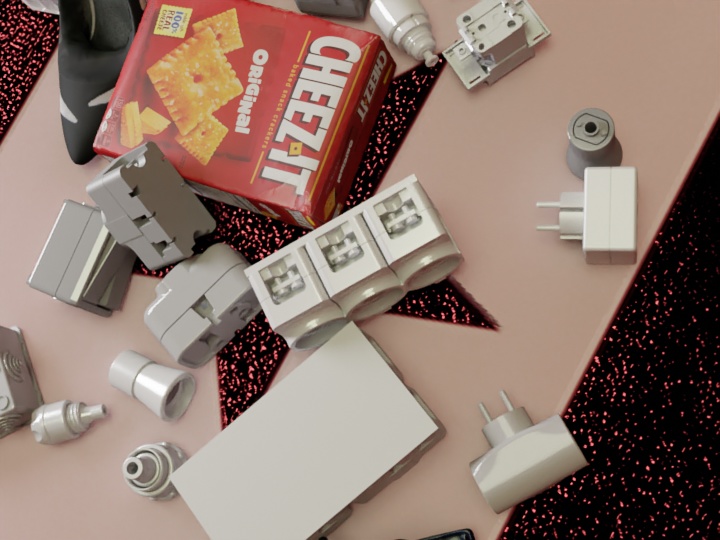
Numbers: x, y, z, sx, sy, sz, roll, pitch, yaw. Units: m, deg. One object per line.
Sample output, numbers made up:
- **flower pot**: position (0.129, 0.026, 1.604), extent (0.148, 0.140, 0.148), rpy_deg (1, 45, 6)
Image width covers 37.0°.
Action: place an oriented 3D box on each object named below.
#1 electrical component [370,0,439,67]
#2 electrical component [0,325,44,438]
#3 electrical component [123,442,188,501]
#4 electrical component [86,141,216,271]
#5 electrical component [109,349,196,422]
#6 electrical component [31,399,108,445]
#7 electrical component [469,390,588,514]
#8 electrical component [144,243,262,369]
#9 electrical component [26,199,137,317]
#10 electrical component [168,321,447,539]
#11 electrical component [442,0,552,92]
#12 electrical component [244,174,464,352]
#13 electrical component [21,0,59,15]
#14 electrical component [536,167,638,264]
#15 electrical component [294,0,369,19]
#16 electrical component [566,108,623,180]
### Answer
- **electrical component**: position (0.041, -0.204, 0.906), extent (0.040, 0.040, 0.078), rpy_deg (-34, 71, 5)
- **electrical component**: position (-0.331, 0.101, 0.928), extent (0.100, 0.048, 0.099), rpy_deg (-26, 72, 7)
- **electrical component**: position (-0.169, 0.160, 0.863), extent (0.048, 0.062, 0.048), rpy_deg (-3, 76, 14)
- **electrical component**: position (-0.173, -0.050, 0.879), extent (0.056, 0.089, 0.050), rpy_deg (-18, 27, 41)
- **electrical component**: position (-0.175, 0.093, 0.893), extent (0.065, 0.044, 0.044), rpy_deg (23, 84, 23)
- **electrical component**: position (-0.243, 0.125, 0.906), extent (0.061, 0.035, 0.035), rpy_deg (-15, 74, 8)
- **electrical component**: position (0.117, 0.129, 0.804), extent (0.077, 0.044, 0.079), rpy_deg (-31, 71, 6)
- **electrical component**: position (-0.128, 0.027, 0.888), extent (0.095, 0.054, 0.059), rpy_deg (-44, 70, 1)
- **electrical component**: position (-0.227, -0.014, 0.920), extent (0.061, 0.062, 0.096), rpy_deg (20, 83, 18)
- **electrical component**: position (-0.038, 0.144, 0.833), extent (0.186, 0.060, 0.105), rpy_deg (-40, 71, 3)
- **electrical component**: position (0.109, -0.188, 0.872), extent (0.081, 0.064, 0.042), rpy_deg (-34, 72, 5)
- **electrical component**: position (0.000, 0.000, 0.842), extent (0.150, 0.089, 0.061), rpy_deg (-29, 71, 7)
- **electrical component**: position (-0.280, -0.283, 1.006), extent (0.066, 0.047, 0.076), rpy_deg (14, 81, 18)
- **electrical component**: position (0.174, -0.041, 0.828), extent (0.077, 0.047, 0.065), rpy_deg (1, 77, 15)
- **electrical component**: position (-0.018, -0.271, 0.930), extent (0.062, 0.061, 0.096), rpy_deg (10, 72, 17)
- **electrical component**: position (0.180, -0.099, 0.830), extent (0.044, 0.065, 0.044), rpy_deg (-3, 76, 14)
